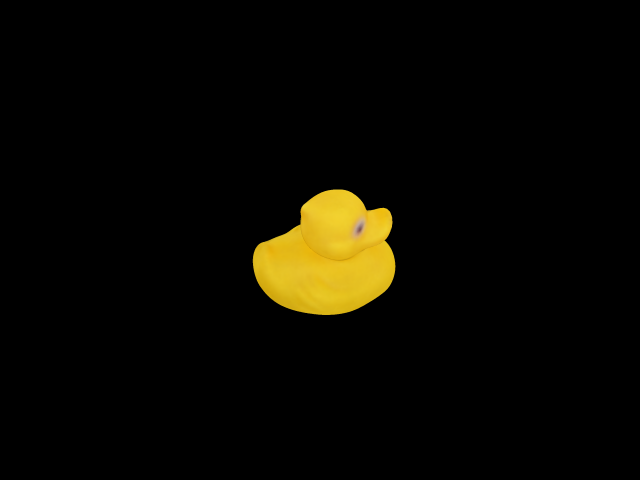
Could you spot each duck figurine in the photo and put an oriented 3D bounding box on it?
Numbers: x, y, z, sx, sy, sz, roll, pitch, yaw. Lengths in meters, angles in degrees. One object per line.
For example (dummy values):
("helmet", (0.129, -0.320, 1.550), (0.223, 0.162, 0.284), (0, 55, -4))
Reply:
("duck figurine", (0.004, 0.001, 0.400), (0.104, 0.086, 0.077), (-5, 53, -4))
